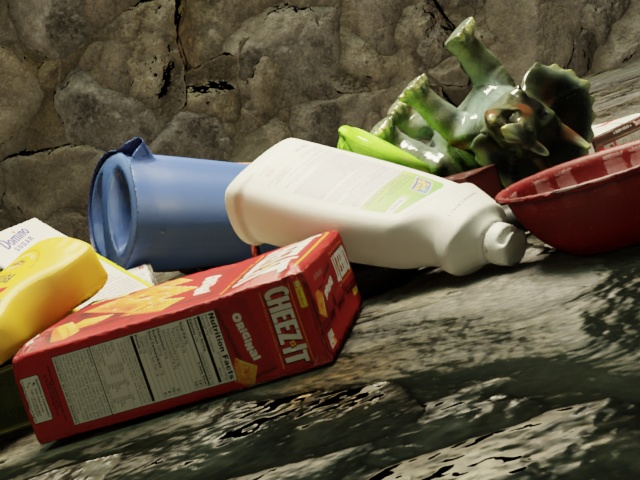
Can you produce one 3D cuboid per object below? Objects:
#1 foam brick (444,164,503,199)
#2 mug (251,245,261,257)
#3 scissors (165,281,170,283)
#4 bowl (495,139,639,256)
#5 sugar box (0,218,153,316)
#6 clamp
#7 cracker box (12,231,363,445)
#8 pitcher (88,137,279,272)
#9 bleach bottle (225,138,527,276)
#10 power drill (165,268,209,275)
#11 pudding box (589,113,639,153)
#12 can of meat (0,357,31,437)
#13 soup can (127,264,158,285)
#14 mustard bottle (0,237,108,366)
[{"bbox_3d":[0.134,-0.037,1.033,0.078,0.051,0.052,-13,8,45],"label":"foam brick"},{"bbox_3d":[-0.007,0.001,0.997,0.117,0.081,0.093,-20,7,-10],"label":"mug"},{"bbox_3d":[-0.085,0.038,1.042,0.096,0.016,0.201,-12,-5,4],"label":"scissors"},{"bbox_3d":[0.207,-0.030,0.740,0.162,0.055,0.162,-19,6,2],"label":"bowl"},{"bbox_3d":[-0.216,0.047,0.937,0.176,0.048,0.093,26,26,18],"label":"sugar box"},{"bbox_3d":[0.060,0.008,0.912,0.209,0.036,0.165,-25,16,-22],"label":"clamp"},{"bbox_3d":[-0.088,0.063,0.766,0.214,0.072,0.164,-17,7,12],"label":"cracker box"},{"bbox_3d":[-0.127,-0.019,1.184,0.242,0.145,0.149,0,-24,-33],"label":"pitcher"},{"bbox_3d":[0.045,-0.017,0.842,0.251,0.068,0.102,17,50,41],"label":"bleach bottle"},{"bbox_3d":[-0.183,0.023,1.308,0.187,0.057,0.185,-8,-3,-38],"label":"power drill"},{"bbox_3d":[0.291,-0.098,1.150,0.089,0.039,0.114,-25,6,-26],"label":"pudding box"},{"bbox_3d":[-0.242,0.116,0.848,0.102,0.057,0.084,-20,9,4],"label":"can of meat"},{"bbox_3d":[-0.209,0.071,1.077,0.102,0.068,0.068,-20,6,-9],"label":"soup can"},{"bbox_3d":[-0.252,0.069,0.795,0.096,0.058,0.191,-8,26,41],"label":"mustard bottle"}]
